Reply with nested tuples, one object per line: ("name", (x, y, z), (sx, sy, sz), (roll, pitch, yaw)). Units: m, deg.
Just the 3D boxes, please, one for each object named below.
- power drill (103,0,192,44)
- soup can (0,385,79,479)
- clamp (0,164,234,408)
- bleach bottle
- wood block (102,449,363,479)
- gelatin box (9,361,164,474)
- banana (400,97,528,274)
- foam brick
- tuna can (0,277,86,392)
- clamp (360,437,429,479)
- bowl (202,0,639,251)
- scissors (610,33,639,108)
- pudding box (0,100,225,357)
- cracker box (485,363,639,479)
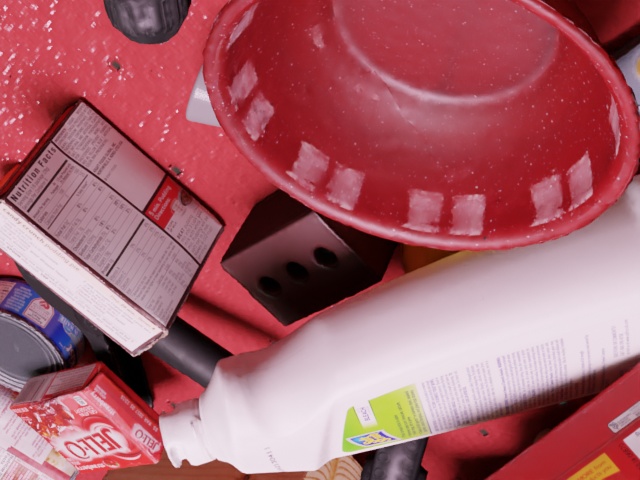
("power drill", (-0.019, -0.147, 0.420), (0.188, 0.057, 0.184), (11, 138, 15))
("soup can", (-0.223, 0.145, 0.788), (0.102, 0.068, 0.069), (34, 136, -8))
("clamp", (-0.121, 0.042, 0.655), (0.165, 0.036, 0.210), (-6, 125, 44))
("bleach bottle", (0.046, 0.052, 0.491), (0.251, 0.068, 0.102), (-17, 141, 3))
("wood block", (-0.062, 0.192, 0.718), (0.207, 0.090, 0.090), (-10, 126, 44))
("gelatin box", (-0.150, 0.118, 0.700), (0.089, 0.030, 0.073), (-16, 123, 42))
("banana", (0.074, -0.009, 0.517), (0.069, 0.037, 0.198), (0, 143, 4))
("foam brick", (-0.004, 0.001, 0.558), (0.053, 0.051, 0.078), (44, 134, -18))
("tuna can", (-0.204, 0.066, 0.729), (0.086, 0.033, 0.086), (13, 135, 13))
("clamp", (0.039, 0.145, 0.610), (0.039, 0.171, 0.120), (20, 158, 5))
("bowl", (0.041, -0.062, 0.401), (0.162, 0.055, 0.162), (14, 150, 8))
("scissors", (0.116, -0.054, 0.475), (0.202, 0.016, 0.096), (-11, 126, 33))
("pudding box", (-0.115, -0.007, 0.575), (0.113, 0.090, 0.039), (41, 134, -16))
("cracker box", (0.142, 0.162, 0.512), (0.164, 0.072, 0.213), (-36, 138, -2))
